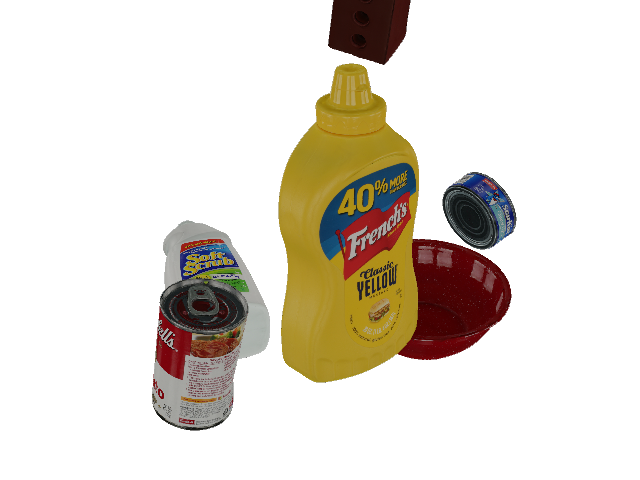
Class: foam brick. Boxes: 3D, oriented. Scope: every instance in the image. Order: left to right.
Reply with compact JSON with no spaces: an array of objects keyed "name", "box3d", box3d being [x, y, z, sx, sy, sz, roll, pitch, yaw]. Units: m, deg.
[{"name":"foam brick","box3d":[0.042,-0.191,0.861,0.053,0.078,0.051,20,48,13]}]

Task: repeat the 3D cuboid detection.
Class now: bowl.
[{"name":"bowl","box3d":[0.098,0.064,1.021,0.162,0.055,0.162,0,34,0]}]

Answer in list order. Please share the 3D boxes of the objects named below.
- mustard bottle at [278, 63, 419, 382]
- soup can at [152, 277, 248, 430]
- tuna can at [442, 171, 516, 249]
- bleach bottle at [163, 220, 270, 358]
[{"name":"mustard bottle","box3d":[0.019,-0.013,0.648,0.096,0.192,0.058,-22,34,-34]},{"name":"soup can","box3d":[-0.096,0.090,0.840,0.068,0.102,0.068,7,33,-5]},{"name":"tuna can","box3d":[0.180,-0.033,1.221,0.033,0.086,0.086,-34,17,-27]},{"name":"bleach bottle","box3d":[-0.130,0.041,1.158,0.102,0.068,0.251,-6,26,-16]}]
